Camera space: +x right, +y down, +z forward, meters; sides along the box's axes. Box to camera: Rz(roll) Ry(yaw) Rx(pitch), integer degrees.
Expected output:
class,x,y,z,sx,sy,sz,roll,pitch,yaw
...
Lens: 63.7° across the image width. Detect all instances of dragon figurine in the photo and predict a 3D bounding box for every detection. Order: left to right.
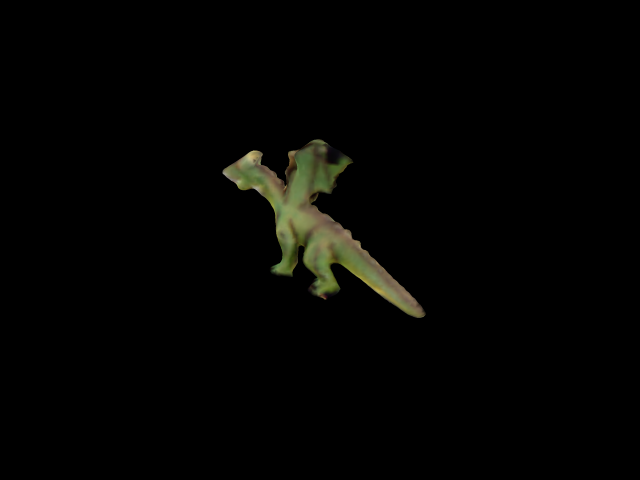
class,x,y,z,sx,sy,sz,roll,pitch,yaw
dragon figurine,0.003,-0.043,0.850,0.413,0.237,0.124,21,38,29
